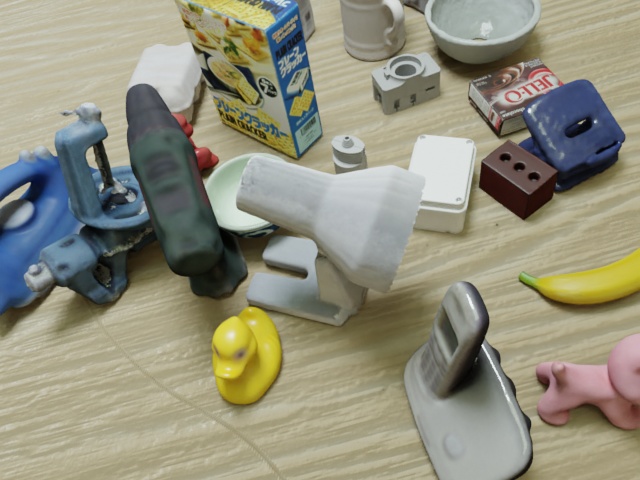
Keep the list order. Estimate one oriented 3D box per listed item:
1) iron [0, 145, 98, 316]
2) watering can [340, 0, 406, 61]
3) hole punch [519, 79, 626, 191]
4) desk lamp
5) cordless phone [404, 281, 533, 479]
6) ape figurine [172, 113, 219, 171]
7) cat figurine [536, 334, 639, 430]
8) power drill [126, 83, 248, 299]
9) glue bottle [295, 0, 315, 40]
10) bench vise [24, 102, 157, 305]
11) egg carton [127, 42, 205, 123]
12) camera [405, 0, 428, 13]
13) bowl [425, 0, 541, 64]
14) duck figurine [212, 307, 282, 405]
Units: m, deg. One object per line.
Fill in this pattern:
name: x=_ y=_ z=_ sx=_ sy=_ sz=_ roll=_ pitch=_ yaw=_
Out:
iron: x=-0.383 y=-0.036 z=0.729 sx=0.118 sy=0.142 sz=0.258 roll=15 pitch=59 yaw=19
watering can: x=0.070 y=-0.383 z=0.863 sx=0.172 sy=0.194 sz=0.101 roll=31 pitch=65 yaw=27
hole punch: x=0.314 y=-0.132 z=0.711 sx=0.109 sy=0.091 sz=0.101 roll=-28 pitch=56 yaw=-10
desk lamp: x=0.005 y=0.002 z=0.593 sx=0.202 sy=0.214 sz=0.118 roll=10 pitch=58 yaw=16
cordless phone: x=0.131 y=0.131 z=0.500 sx=0.094 sy=0.185 sz=0.147 roll=-19 pitch=54 yaw=-4
ape figurine: x=-0.192 y=-0.137 z=0.798 sx=0.076 sy=0.092 sz=0.077 roll=-23 pitch=55 yaw=-7
cat figurine: x=0.271 y=0.123 z=0.524 sx=0.127 sy=0.118 sz=0.067 roll=-1 pitch=55 yaw=9
power drill: x=-0.152 y=-0.036 z=0.649 sx=0.075 sy=0.209 sz=0.229 roll=-23 pitch=55 yaw=-6
glue bottle: x=-0.050 y=-0.388 z=0.900 sx=0.037 sy=0.173 sz=0.078 roll=24 pitch=62 yaw=24
bench vise: x=-0.253 y=-0.034 z=0.657 sx=0.121 sy=0.220 sz=0.207 roll=12 pitch=58 yaw=17
egg carton: x=-0.236 y=-0.246 z=0.896 sx=0.107 sy=0.069 sz=0.150 roll=0 pitch=55 yaw=10
camera: x=0.189 y=-0.469 z=0.961 sx=0.137 sy=0.101 sz=0.142 roll=-35 pitch=57 yaw=-14
bowl: x=0.241 y=-0.319 z=0.864 sx=0.167 sy=0.075 sz=0.167 roll=-4 pitch=55 yaw=6
duck figurine: x=-0.085 y=0.112 z=0.610 sx=0.077 sy=0.086 sz=0.104 roll=4 pitch=56 yaw=12
